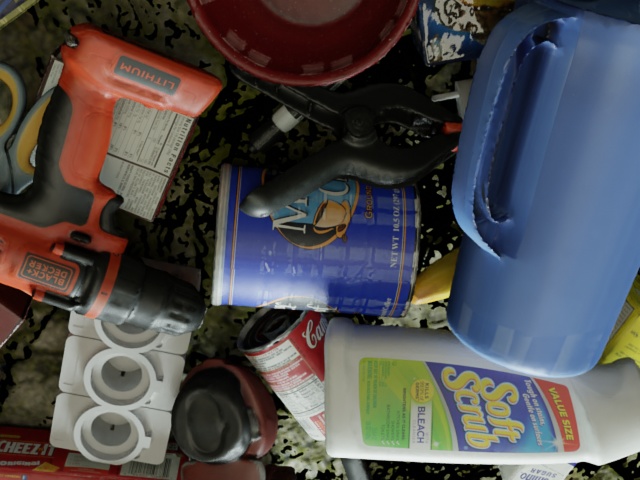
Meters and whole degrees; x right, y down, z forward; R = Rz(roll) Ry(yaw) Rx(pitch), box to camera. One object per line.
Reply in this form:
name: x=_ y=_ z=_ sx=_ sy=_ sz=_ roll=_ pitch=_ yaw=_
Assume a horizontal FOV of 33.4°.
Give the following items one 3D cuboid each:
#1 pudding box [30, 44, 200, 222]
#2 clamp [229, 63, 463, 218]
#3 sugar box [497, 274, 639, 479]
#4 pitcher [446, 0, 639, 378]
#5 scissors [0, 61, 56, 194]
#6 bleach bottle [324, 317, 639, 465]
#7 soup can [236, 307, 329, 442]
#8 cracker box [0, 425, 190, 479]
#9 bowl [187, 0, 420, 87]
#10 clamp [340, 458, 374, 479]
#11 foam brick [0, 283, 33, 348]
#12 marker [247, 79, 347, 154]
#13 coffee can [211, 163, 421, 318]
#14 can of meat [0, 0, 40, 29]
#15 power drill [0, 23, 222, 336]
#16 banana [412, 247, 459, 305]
pudding box: x=-0.154 y=-0.076 z=0.770 sx=0.113 sy=0.039 sz=0.090 roll=22 pitch=107 yaw=-13
clamp: x=0.016 y=-0.082 z=0.740 sx=0.171 sy=0.039 sz=0.120 roll=-8 pitch=76 yaw=-18
sugar box: x=0.199 y=0.109 z=0.830 sx=0.048 sy=0.093 sz=0.176 roll=26 pitch=110 yaw=-13
pitcher: x=0.152 y=-0.038 z=0.676 sx=0.149 sy=0.145 sz=0.243 roll=14 pitch=113 yaw=2
scissors: x=-0.237 y=-0.036 z=0.731 sx=0.096 sy=0.016 sz=0.202 roll=40 pitch=92 yaw=-15
bleach bottle: x=0.130 y=0.108 z=0.757 sx=0.251 sy=0.068 sz=0.102 roll=0 pitch=99 yaw=6
soup can: x=-0.009 y=0.099 z=0.831 sx=0.068 sy=0.068 sz=0.102 roll=-32 pitch=110 yaw=10
cracker box: x=-0.196 y=0.266 z=0.891 sx=0.164 sy=0.072 sz=0.214 roll=5 pitch=113 yaw=-3
bowl: x=-0.009 y=-0.186 z=0.713 sx=0.162 sy=0.055 sz=0.162 roll=2 pitch=106 yaw=7
clamp: x=0.062 y=0.262 z=0.917 sx=0.164 sy=0.036 sz=0.210 roll=22 pitch=110 yaw=-10
foam brick: x=-0.248 y=0.045 z=0.795 sx=0.051 sy=0.078 sz=0.053 roll=38 pitch=106 yaw=-17
marker: x=-0.007 y=-0.105 z=0.775 sx=0.121 sy=0.020 sz=0.020 roll=-41 pitch=108 yaw=14
coffee can: x=-0.005 y=0.001 z=0.773 sx=0.140 sy=0.103 sz=0.103 roll=4 pitch=112 yaw=-4
can of meat: x=-0.214 y=-0.195 z=0.710 sx=0.102 sy=0.057 sz=0.084 roll=-33 pitch=112 yaw=11
power drill: x=-0.135 y=-0.036 z=0.718 sx=0.184 sy=0.057 sz=0.188 roll=21 pitch=98 yaw=-23
banana: x=0.159 y=0.002 z=0.799 sx=0.198 sy=0.069 sz=0.037 roll=-20 pitch=92 yaw=13
